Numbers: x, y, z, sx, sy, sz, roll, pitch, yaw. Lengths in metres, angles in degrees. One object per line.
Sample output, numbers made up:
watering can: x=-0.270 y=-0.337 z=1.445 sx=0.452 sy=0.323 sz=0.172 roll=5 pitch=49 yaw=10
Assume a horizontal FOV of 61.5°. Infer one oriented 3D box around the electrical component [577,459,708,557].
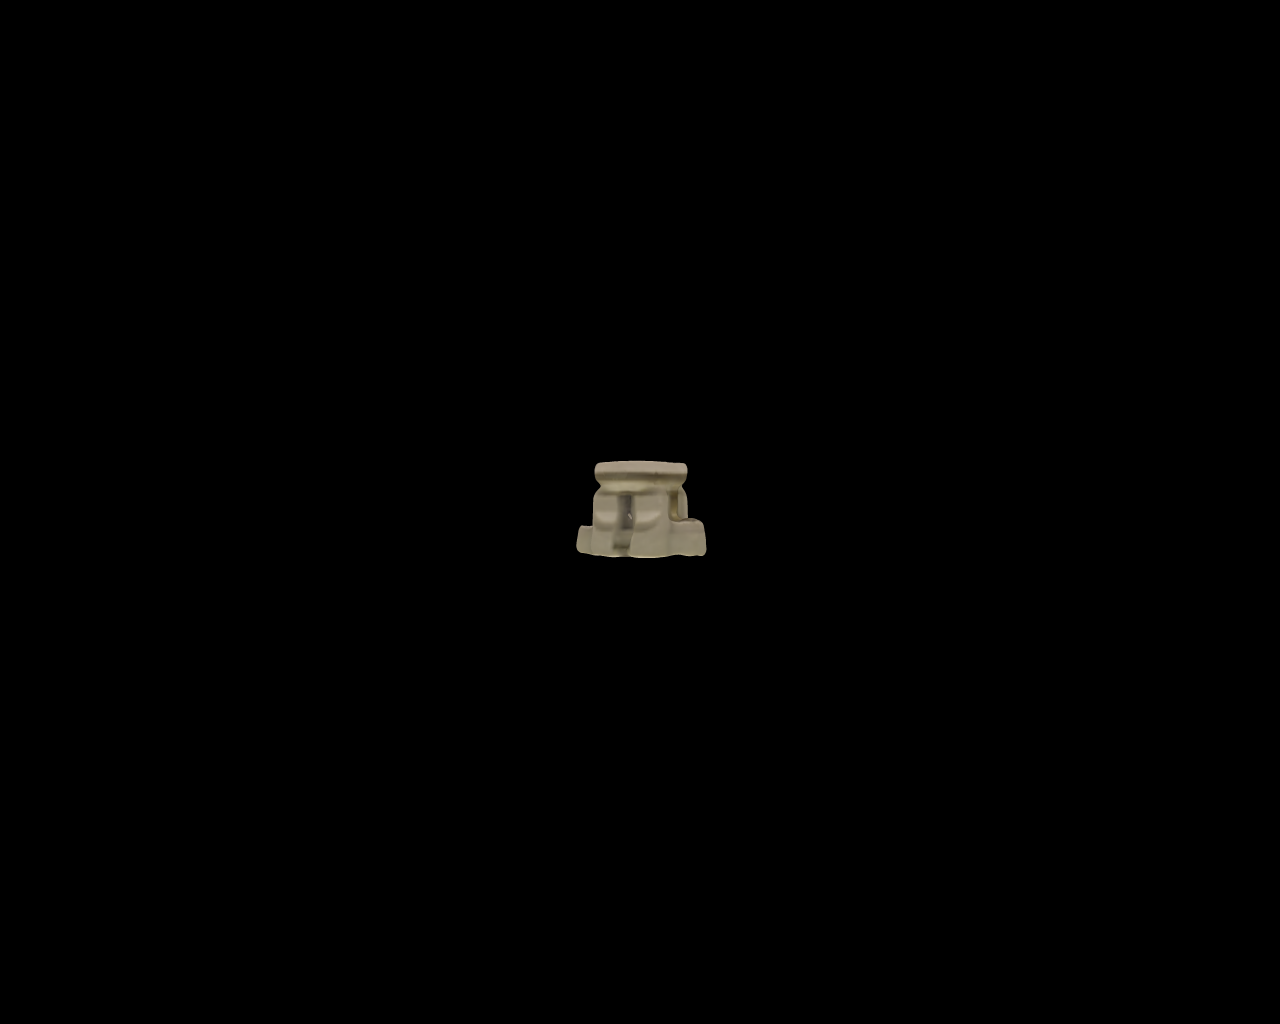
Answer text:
electrical component: x=0.001 y=-0.003 z=0.650 sx=0.078 sy=0.057 sz=0.058 roll=0 pitch=0 yaw=25
